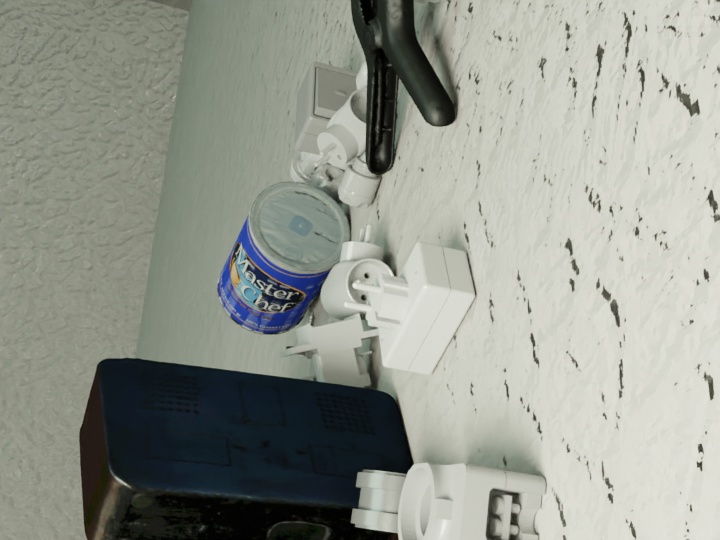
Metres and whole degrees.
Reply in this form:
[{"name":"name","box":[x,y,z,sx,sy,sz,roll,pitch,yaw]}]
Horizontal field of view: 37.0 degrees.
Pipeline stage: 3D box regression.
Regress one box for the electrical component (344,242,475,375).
[{"name":"electrical component","box":[0.027,0.024,0.751,0.047,0.076,0.083,-96,24,-47]}]

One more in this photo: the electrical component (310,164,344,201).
[{"name":"electrical component","box":[-0.038,-0.083,1.126,0.061,0.035,0.035,120,156,-53]}]

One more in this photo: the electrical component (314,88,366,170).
[{"name":"electrical component","box":[-0.013,-0.122,1.007,0.079,0.044,0.077,-40,-8,-32]}]

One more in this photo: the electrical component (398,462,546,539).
[{"name":"electrical component","box":[0.057,0.138,0.605,0.089,0.056,0.050,146,134,-68]}]

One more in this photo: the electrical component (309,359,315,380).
[{"name":"electrical component","box":[-0.029,0.105,0.953,0.044,0.044,0.065,119,161,-46]}]

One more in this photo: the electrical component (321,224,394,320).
[{"name":"electrical component","box":[0.000,0.000,0.921,0.077,0.043,0.079,153,127,-70]}]

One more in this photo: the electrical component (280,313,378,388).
[{"name":"electrical component","box":[-0.021,0.073,0.897,0.042,0.081,0.063,155,103,-71]}]

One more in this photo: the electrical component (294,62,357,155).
[{"name":"electrical component","box":[-0.028,-0.170,1.107,0.061,0.062,0.096,123,154,-52]}]

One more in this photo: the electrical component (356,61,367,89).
[{"name":"electrical component","box":[0.012,-0.177,1.024,0.061,0.035,0.035,129,149,-63]}]

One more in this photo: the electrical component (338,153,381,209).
[{"name":"electrical component","box":[0.004,-0.089,0.990,0.035,0.035,0.061,-111,39,-62]}]

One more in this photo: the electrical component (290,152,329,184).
[{"name":"electrical component","box":[-0.045,-0.118,1.160,0.055,0.048,0.066,-55,27,38]}]

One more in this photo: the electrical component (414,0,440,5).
[{"name":"electrical component","box":[0.057,-0.268,0.923,0.081,0.042,0.063,125,149,-56]}]
